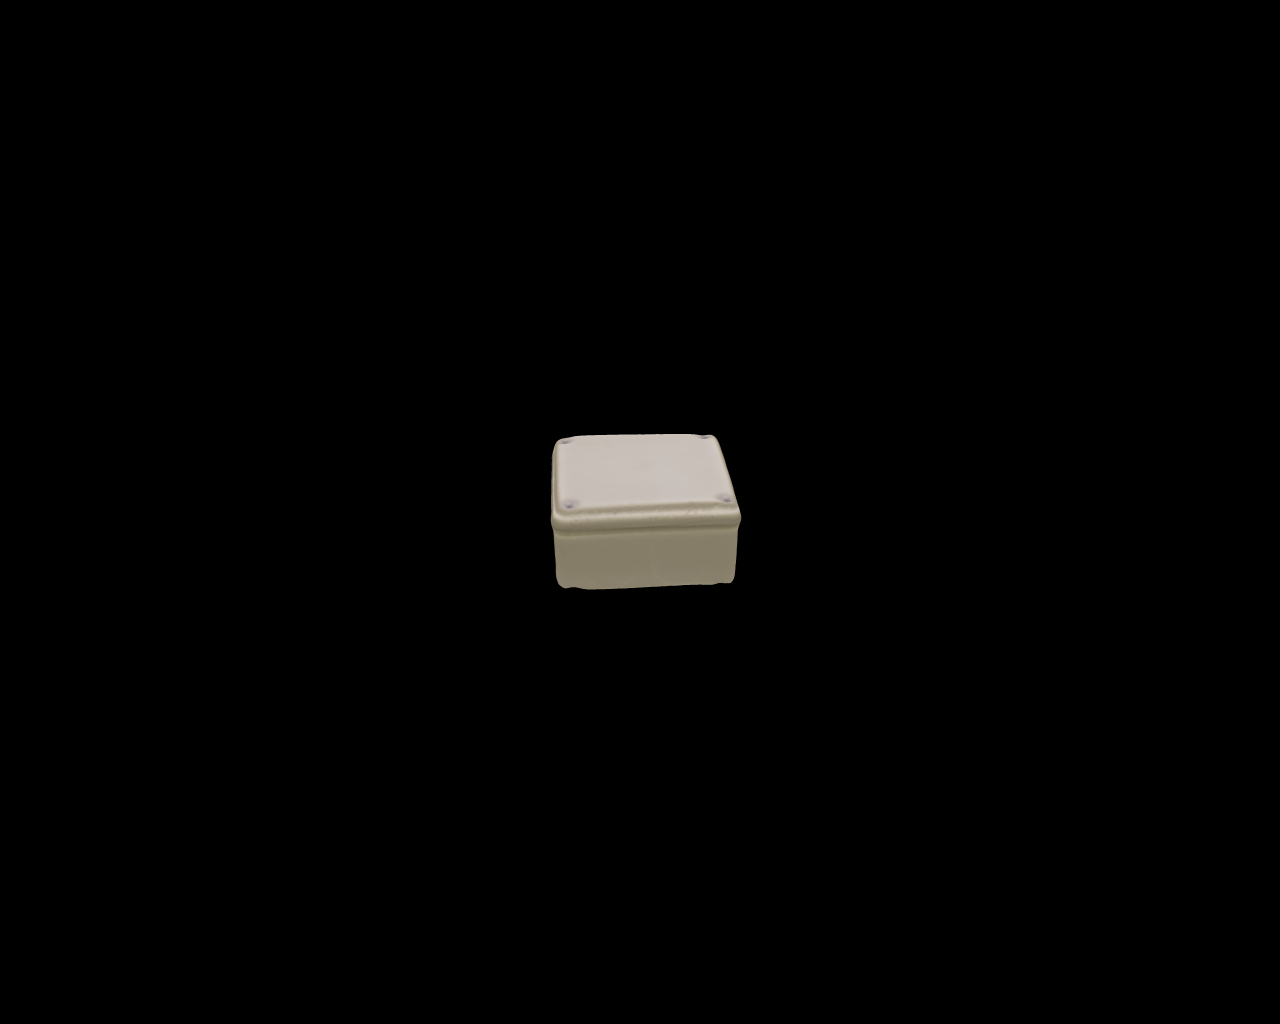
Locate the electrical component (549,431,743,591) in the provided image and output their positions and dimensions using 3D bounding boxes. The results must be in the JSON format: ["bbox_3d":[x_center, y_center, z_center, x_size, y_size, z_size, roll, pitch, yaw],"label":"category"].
[{"bbox_3d":[0.001,-0.003,0.650,0.109,0.056,0.109,-2,27,-3],"label":"electrical component"}]
